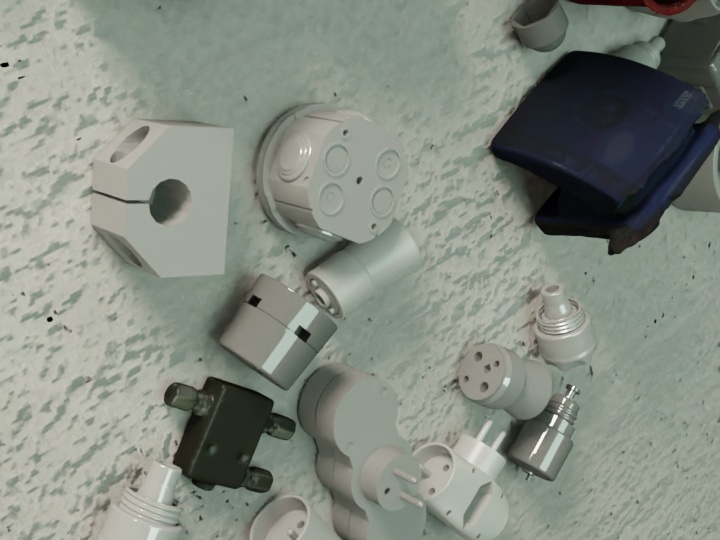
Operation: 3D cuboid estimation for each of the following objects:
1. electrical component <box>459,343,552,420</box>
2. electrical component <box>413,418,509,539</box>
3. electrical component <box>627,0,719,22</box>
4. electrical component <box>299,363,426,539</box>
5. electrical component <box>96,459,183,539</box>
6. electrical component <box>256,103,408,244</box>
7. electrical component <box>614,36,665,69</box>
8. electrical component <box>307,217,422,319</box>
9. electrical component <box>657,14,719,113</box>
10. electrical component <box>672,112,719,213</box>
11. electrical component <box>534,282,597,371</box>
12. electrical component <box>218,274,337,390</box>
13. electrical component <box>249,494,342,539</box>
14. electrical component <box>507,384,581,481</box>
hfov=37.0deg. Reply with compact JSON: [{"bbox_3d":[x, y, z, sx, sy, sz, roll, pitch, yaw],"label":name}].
[{"bbox_3d":[0.103,0.079,0.766,0.055,0.045,0.045,24,86,-41],"label":"electrical component"},{"bbox_3d":[0.078,0.143,0.763,0.077,0.043,0.079,44,73,-38],"label":"electrical component"},{"bbox_3d":[0.238,-0.224,0.775,0.044,0.077,0.079,31,81,-40],"label":"electrical component"},{"bbox_3d":[0.014,0.129,0.686,0.052,0.074,0.138,-31,120,-30],"label":"electrical component"},{"bbox_3d":[-0.118,0.137,0.599,0.043,0.043,0.062,25,84,-41],"label":"electrical component"},{"bbox_3d":[-0.016,-0.055,0.627,0.080,0.051,0.080,-12,109,-37],"label":"electrical component"},{"bbox_3d":[0.205,-0.152,0.795,0.061,0.035,0.035,-43,125,-25],"label":"electrical component"},{"bbox_3d":[0.000,0.000,0.663,0.065,0.044,0.044,-37,123,-21],"label":"electrical component"},{"bbox_3d":[0.267,-0.165,0.825,0.096,0.062,0.061,-54,129,-15],"label":"electrical component"},{"bbox_3d":[0.300,-0.097,0.871,0.108,0.060,0.108,-12,109,-37],"label":"electrical component"},{"bbox_3d":[0.149,0.039,0.795,0.043,0.043,0.062,-36,120,-27],"label":"electrical component"},{"bbox_3d":[-0.049,0.037,0.623,0.055,0.055,0.047,43,77,-38],"label":"electrical component"},{"bbox_3d":[-0.043,0.194,0.676,0.079,0.044,0.077,-49,127,-19],"label":"electrical component"},{"bbox_3d":[0.144,0.123,0.814,0.040,0.040,0.078,41,75,-39],"label":"electrical component"}]
